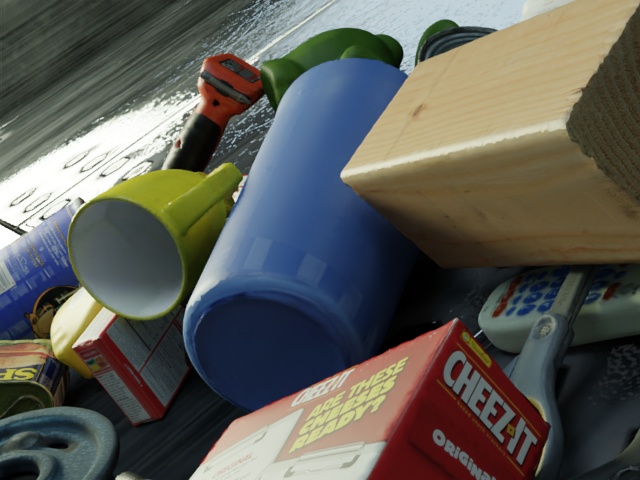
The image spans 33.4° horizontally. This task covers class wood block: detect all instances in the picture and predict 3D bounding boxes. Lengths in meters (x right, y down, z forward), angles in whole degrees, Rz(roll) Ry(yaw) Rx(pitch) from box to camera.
[{"bbox_3d":[0.106,-0.047,0.522,0.090,0.090,0.206,-55,18,-15],"label":"wood block"}]

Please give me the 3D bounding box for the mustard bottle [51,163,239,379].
[{"bbox_3d":[-0.127,0.015,0.820,0.192,0.058,0.096,-47,16,15],"label":"mustard bottle"}]

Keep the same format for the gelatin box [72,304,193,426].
[{"bbox_3d":[-0.123,0.072,0.742,0.030,0.073,0.089,-21,24,30],"label":"gelatin box"}]

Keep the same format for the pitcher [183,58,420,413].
[{"bbox_3d":[-0.004,0.001,0.678,0.145,0.149,0.242,13,38,9],"label":"pitcher"}]

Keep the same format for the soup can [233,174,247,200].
[{"bbox_3d":[-0.056,-0.020,0.865,0.068,0.068,0.102,-40,23,-21],"label":"soup can"}]

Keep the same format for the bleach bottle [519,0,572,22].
[{"bbox_3d":[0.152,-0.097,0.758,0.103,0.068,0.250,-6,35,41],"label":"bleach bottle"}]

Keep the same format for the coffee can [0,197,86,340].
[{"bbox_3d":[-0.238,0.043,0.927,0.140,0.102,0.103,-34,21,-5],"label":"coffee can"}]

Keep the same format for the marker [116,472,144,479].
[{"bbox_3d":[-0.084,0.148,0.595,0.020,0.020,0.121,-43,24,-28],"label":"marker"}]

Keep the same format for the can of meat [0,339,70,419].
[{"bbox_3d":[-0.242,0.115,0.799,0.102,0.057,0.084,-1,18,-3],"label":"can of meat"}]

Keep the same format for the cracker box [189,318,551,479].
[{"bbox_3d":[-0.020,0.144,0.406,0.164,0.072,0.213,-31,15,45],"label":"cracker box"}]

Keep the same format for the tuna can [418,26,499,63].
[{"bbox_3d":[0.101,-0.096,0.669,0.086,0.034,0.086,4,46,-4],"label":"tuna can"}]

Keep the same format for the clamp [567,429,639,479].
[{"bbox_3d":[0.129,0.101,0.381,0.171,0.039,0.120,-41,17,-13],"label":"clamp"}]

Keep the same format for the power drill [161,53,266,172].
[{"bbox_3d":[-0.112,-0.076,0.972,0.188,0.057,0.184,-60,3,14],"label":"power drill"}]

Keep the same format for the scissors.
[{"bbox_3d":[0.092,0.056,0.508,0.096,0.016,0.201,-22,34,43],"label":"scissors"}]
